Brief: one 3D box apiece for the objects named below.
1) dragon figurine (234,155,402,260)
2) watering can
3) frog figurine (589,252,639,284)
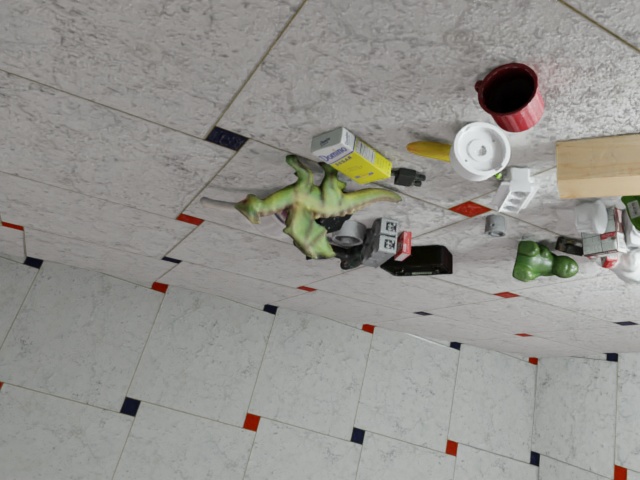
[{"bbox_3d":[0.004,-0.062,1.236,0.410,0.247,0.120,13,155,-9],"label":"dragon figurine"},{"bbox_3d":[-0.148,-0.075,1.464,0.345,0.106,0.222,18,158,-31],"label":"watering can"},{"bbox_3d":[0.849,0.066,1.452,0.159,0.123,0.137,-4,180,-1],"label":"frog figurine"}]
